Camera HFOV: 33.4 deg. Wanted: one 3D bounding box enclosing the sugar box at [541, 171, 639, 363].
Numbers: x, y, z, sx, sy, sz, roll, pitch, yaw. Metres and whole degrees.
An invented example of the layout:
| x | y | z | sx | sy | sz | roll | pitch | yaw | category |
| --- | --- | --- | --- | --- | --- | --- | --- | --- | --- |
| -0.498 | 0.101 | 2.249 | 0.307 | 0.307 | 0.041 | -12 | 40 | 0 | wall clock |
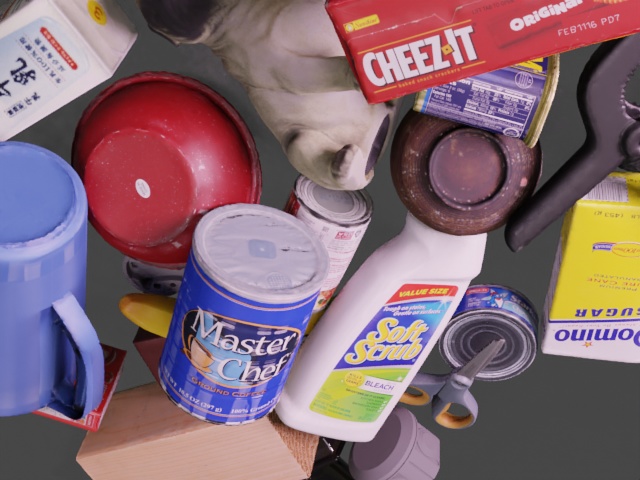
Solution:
| x | y | z | sx | sy | sz | roll | pitch | yaw | category |
| --- | --- | --- | --- | --- | --- | --- | --- | --- | --- |
| 0.230 | 0.025 | 0.832 | 0.093 | 0.048 | 0.176 | 5 | 134 | 7 | sugar box |

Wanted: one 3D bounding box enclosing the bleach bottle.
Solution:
| x | y | z | sx | sy | sz | roll | pitch | yaw | category |
| --- | --- | --- | --- | --- | --- | --- | --- | --- | --- |
| 0.056 | 0.055 | 0.878 | 0.102 | 0.068 | 0.251 | 17 | 121 | -21 | bleach bottle |

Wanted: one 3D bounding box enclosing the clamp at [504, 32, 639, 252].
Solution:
| x | y | z | sx | sy | sz | roll | pitch | yaw | category |
| --- | --- | --- | --- | --- | --- | --- | --- | --- | --- |
| 0.204 | -0.068 | 0.707 | 0.164 | 0.036 | 0.210 | -3 | 125 | 8 | clamp |

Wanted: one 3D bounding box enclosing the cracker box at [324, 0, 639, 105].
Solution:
| x | y | z | sx | sy | sz | roll | pitch | yaw | category |
| --- | --- | --- | --- | --- | --- | --- | --- | --- | --- |
| 0.104 | -0.172 | 0.609 | 0.164 | 0.213 | 0.072 | -14 | 122 | 21 | cracker box |

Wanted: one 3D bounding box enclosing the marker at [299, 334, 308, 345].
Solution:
| x | y | z | sx | sy | sz | roll | pitch | yaw | category |
| --- | --- | --- | --- | --- | --- | --- | --- | --- | --- |
| -0.025 | 0.086 | 0.961 | 0.121 | 0.020 | 0.020 | -1 | 127 | 12 | marker |

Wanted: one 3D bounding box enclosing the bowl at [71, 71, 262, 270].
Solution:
| x | y | z | sx | sy | sz | roll | pitch | yaw | category |
| --- | --- | --- | --- | --- | --- | --- | --- | --- | --- |
| -0.129 | -0.046 | 0.823 | 0.162 | 0.055 | 0.162 | 4 | 108 | 13 | bowl |

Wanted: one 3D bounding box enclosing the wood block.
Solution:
| x | y | z | sx | sy | sz | roll | pitch | yaw | category |
| --- | --- | --- | --- | --- | --- | --- | --- | --- | --- |
| -0.111 | 0.183 | 1.009 | 0.206 | 0.090 | 0.090 | -18 | 122 | 24 | wood block |

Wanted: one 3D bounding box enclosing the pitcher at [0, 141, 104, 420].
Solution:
| x | y | z | sx | sy | sz | roll | pitch | yaw | category |
| --- | --- | --- | --- | --- | --- | --- | --- | --- | --- |
| -0.241 | 0.040 | 0.858 | 0.149 | 0.145 | 0.243 | 6 | 145 | -13 | pitcher |

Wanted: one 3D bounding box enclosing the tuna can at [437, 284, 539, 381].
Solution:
| x | y | z | sx | sy | sz | roll | pitch | yaw | category |
| --- | --- | --- | --- | --- | --- | --- | --- | --- | --- |
| 0.143 | 0.080 | 0.913 | 0.086 | 0.033 | 0.086 | 6 | 129 | 7 | tuna can |

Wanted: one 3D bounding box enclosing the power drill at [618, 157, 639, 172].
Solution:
| x | y | z | sx | sy | sz | roll | pitch | yaw | category |
| --- | --- | --- | --- | --- | --- | --- | --- | --- | --- |
| 0.242 | -0.141 | 0.709 | 0.185 | 0.057 | 0.187 | -28 | 119 | 32 | power drill |

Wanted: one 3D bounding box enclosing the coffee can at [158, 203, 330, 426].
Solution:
| x | y | z | sx | sy | sz | roll | pitch | yaw | category |
| --- | --- | --- | --- | --- | --- | --- | --- | --- | --- |
| -0.060 | 0.058 | 0.813 | 0.103 | 0.102 | 0.140 | 18 | 127 | -3 | coffee can |

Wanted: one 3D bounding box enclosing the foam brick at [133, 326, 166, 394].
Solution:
| x | y | z | sx | sy | sz | roll | pitch | yaw | category |
| --- | --- | --- | --- | --- | --- | --- | --- | --- | --- |
| -0.124 | 0.099 | 0.971 | 0.051 | 0.053 | 0.078 | -13 | 122 | 20 | foam brick |

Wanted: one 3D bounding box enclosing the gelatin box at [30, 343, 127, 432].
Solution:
| x | y | z | sx | sy | sz | roll | pitch | yaw | category |
| --- | --- | --- | --- | --- | --- | --- | --- | --- | --- |
| -0.226 | 0.128 | 0.990 | 0.073 | 0.089 | 0.030 | 18 | 127 | -3 | gelatin box |

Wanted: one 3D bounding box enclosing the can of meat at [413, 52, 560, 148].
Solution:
| x | y | z | sx | sy | sz | roll | pitch | yaw | category |
| --- | --- | --- | --- | --- | --- | --- | --- | --- | --- |
| 0.113 | -0.116 | 0.724 | 0.084 | 0.102 | 0.057 | 16 | 129 | 2 | can of meat |

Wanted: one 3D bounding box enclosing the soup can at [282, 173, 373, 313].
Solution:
| x | y | z | sx | sy | sz | roll | pitch | yaw | category |
| --- | --- | --- | --- | --- | --- | --- | --- | --- | --- |
| -0.006 | 0.001 | 0.860 | 0.068 | 0.068 | 0.102 | 21 | 128 | -5 | soup can |

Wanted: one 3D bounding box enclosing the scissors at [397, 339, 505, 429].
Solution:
| x | y | z | sx | sy | sz | roll | pitch | yaw | category |
| --- | --- | --- | --- | --- | --- | --- | --- | --- | --- |
| 0.102 | 0.115 | 0.917 | 0.096 | 0.016 | 0.202 | 16 | 151 | 13 | scissors |

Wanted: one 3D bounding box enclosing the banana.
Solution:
| x | y | z | sx | sy | sz | roll | pitch | yaw | category |
| --- | --- | --- | --- | --- | --- | --- | --- | --- | --- |
| -0.074 | 0.064 | 0.915 | 0.197 | 0.037 | 0.070 | -3 | 134 | -16 | banana |
